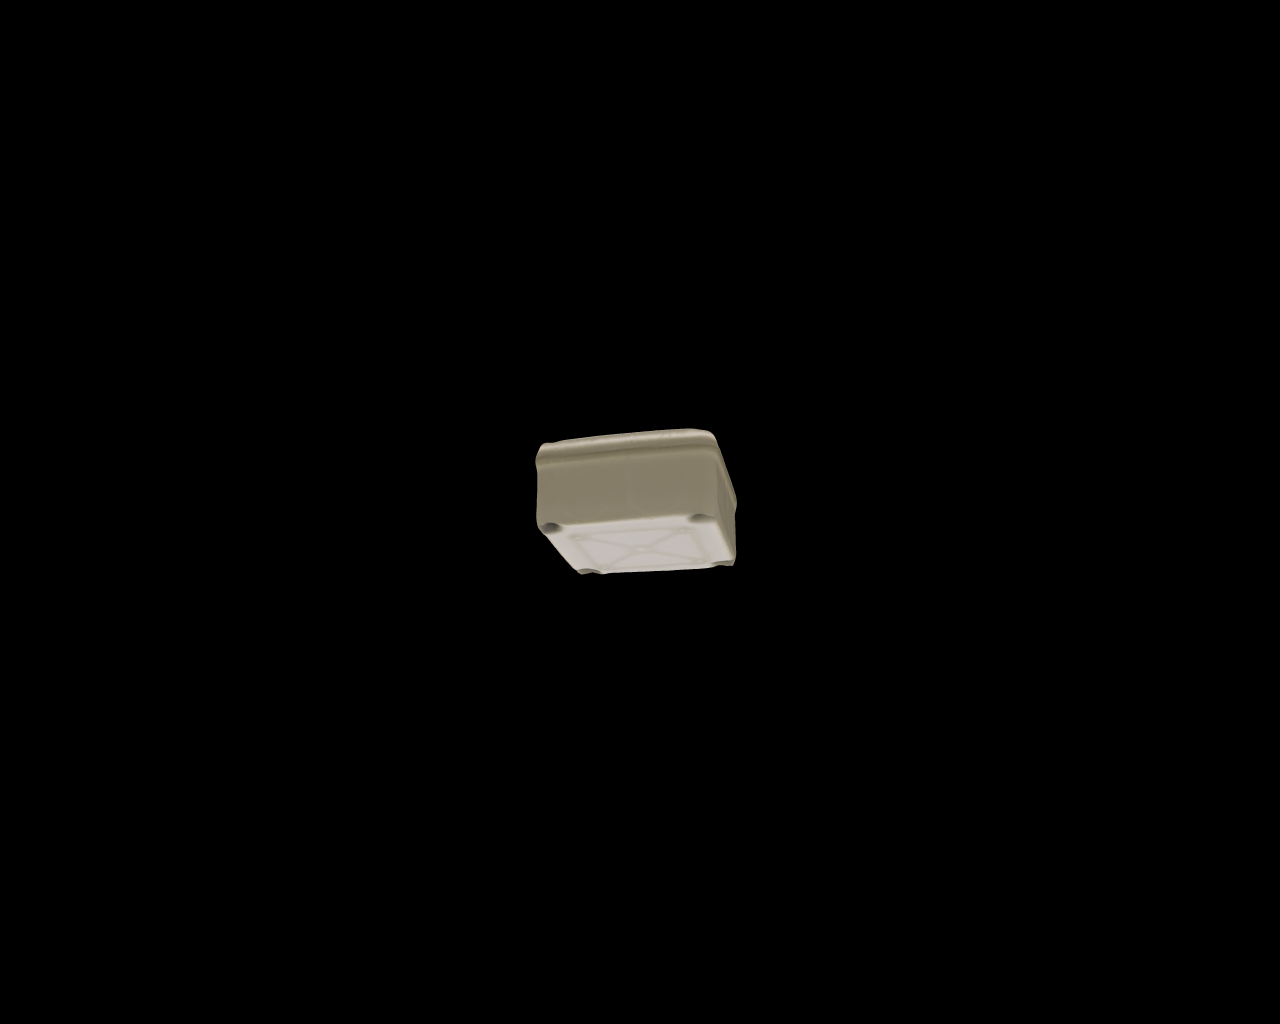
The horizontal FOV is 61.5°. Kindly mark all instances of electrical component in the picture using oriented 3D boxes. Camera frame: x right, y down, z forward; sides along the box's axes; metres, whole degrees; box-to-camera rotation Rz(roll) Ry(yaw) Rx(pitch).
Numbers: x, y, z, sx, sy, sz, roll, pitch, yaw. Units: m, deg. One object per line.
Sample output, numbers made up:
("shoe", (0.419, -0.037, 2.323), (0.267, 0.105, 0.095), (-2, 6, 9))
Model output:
("electrical component", (0.001, -0.003, 0.650), (0.109, 0.056, 0.108), (-4, -20, 11))
